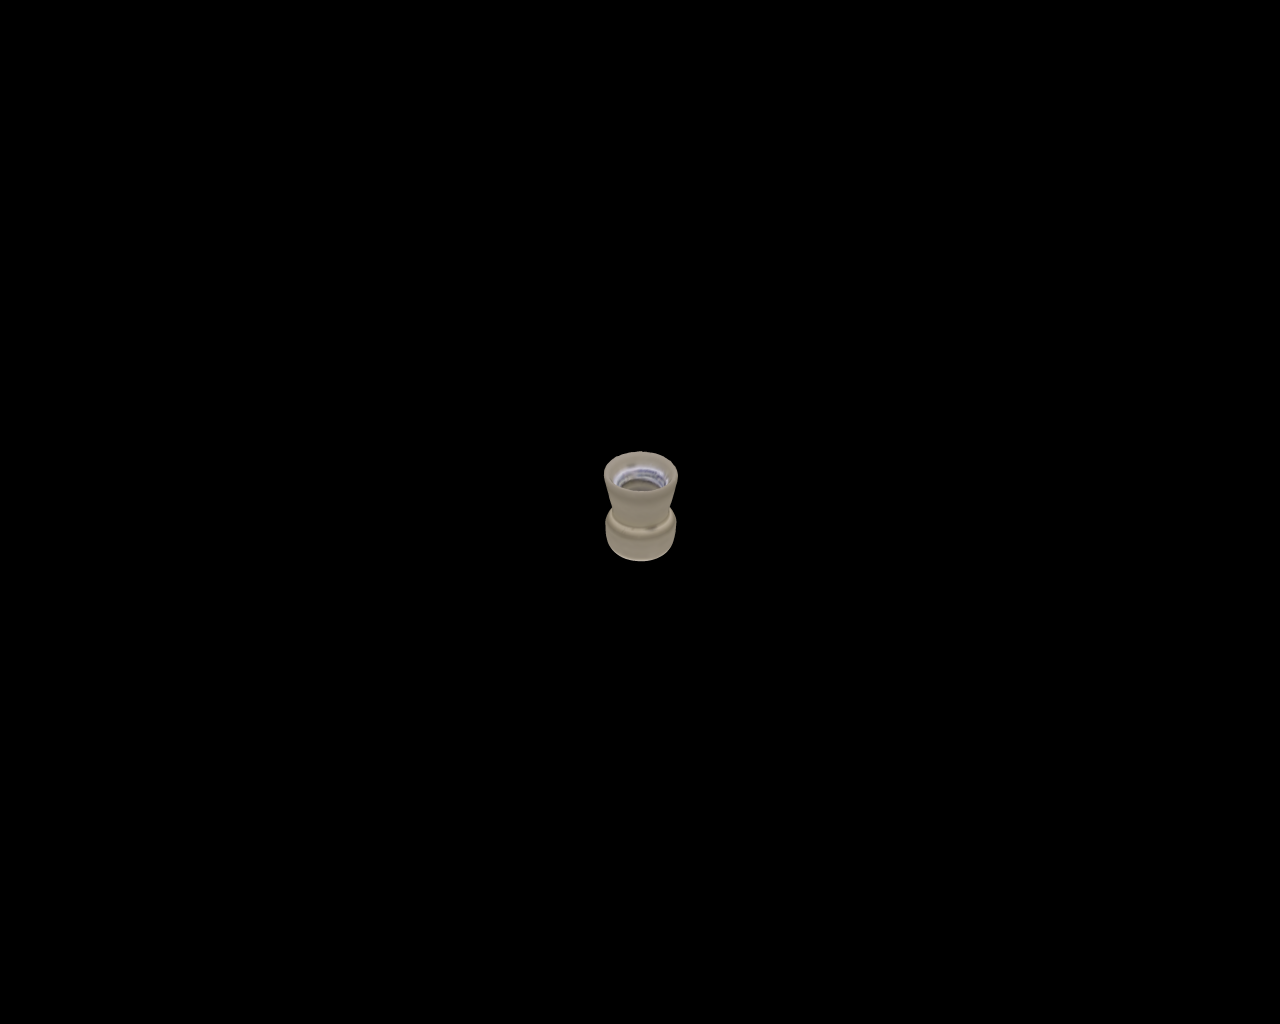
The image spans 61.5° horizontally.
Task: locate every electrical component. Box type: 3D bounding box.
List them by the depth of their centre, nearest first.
[{"bbox_3d":[0.001,-0.003,0.650,0.045,0.055,0.045,0,37,0],"label":"electrical component"}]
